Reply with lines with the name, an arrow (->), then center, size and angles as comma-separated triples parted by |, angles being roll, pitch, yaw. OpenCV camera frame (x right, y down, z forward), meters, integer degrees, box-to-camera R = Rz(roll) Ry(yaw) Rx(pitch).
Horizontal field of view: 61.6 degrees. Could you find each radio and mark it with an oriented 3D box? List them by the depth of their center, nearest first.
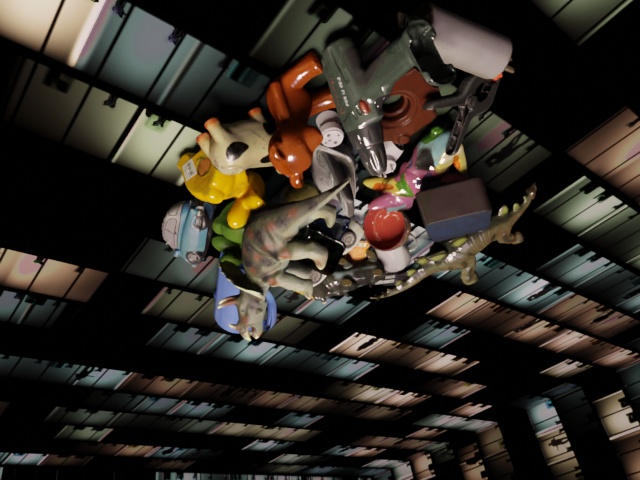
radio -> 0.277, -0.057, 1.099 | 0.131, 0.073, 0.229 | -15, 169, 14

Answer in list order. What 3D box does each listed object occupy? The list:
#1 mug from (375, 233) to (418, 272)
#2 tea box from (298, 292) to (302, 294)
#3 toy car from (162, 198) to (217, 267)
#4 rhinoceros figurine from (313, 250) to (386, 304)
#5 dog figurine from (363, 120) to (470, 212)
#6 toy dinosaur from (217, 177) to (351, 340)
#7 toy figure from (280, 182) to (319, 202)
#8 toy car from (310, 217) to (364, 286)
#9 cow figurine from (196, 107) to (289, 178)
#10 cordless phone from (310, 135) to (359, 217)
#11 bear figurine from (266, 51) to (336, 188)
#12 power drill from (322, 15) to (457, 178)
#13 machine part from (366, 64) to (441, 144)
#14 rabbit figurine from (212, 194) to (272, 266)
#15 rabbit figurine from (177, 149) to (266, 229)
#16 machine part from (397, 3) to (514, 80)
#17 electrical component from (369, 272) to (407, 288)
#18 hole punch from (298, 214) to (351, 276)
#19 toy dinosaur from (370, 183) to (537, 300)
mug -> 0.181, 0.014, 1.322 | 0.110, 0.081, 0.107 | -21, 133, 18
tea box -> -0.042, 0.079, 1.358 | 0.098, 0.068, 0.169 | -36, 136, 29
toy car -> -0.280, -0.026, 1.130 | 0.103, 0.109, 0.161 | 12, 132, -4
rhinoceros figurine -> 0.067, 0.092, 1.305 | 0.190, 0.073, 0.112 | -19, 158, -5
dog figurine -> 0.190, -0.137, 1.101 | 0.219, 0.108, 0.191 | -18, 144, 13
toy dinosaur -> -0.086, 0.013, 1.015 | 0.192, 0.131, 0.404 | 11, 128, -11
toy figure -> -0.026, -0.056, 1.172 | 0.089, 0.082, 0.180 | -23, 139, 8
toy car -> 0.016, 0.029, 1.248 | 0.201, 0.074, 0.056 | -47, 130, 1
cow figurine -> -0.107, -0.164, 0.957 | 0.195, 0.127, 0.085 | -24, 175, -42
cordless phone -> 0.042, -0.100, 1.043 | 0.089, 0.184, 0.146 | -13, 144, -5
bear figurine -> -0.030, -0.195, 0.888 | 0.132, 0.196, 0.120 | -23, 139, 14
power drill -> 0.109, -0.232, 0.846 | 0.086, 0.232, 0.207 | -29, -176, -36
machine part -> 0.130, -0.250, 0.974 | 0.179, 0.056, 0.179 | -7, 142, -6
rabbit figurine -> -0.150, 0.004, 1.156 | 0.159, 0.121, 0.170 | -25, 140, -3
rabbit figurine -> -0.160, -0.110, 1.029 | 0.122, 0.162, 0.173 | -41, 153, 17
machine part -> 0.228, -0.324, 0.882 | 0.243, 0.079, 0.079 | 10, 139, -25
electrical component -> 0.187, 0.086, 1.444 | 0.119, 0.048, 0.074 | -10, 144, -3
hole punch -> -0.002, -0.003, 1.128 | 0.116, 0.092, 0.142 | 23, 137, -2
toy dinosaur -> 0.332, 0.018, 1.303 | 0.471, 0.105, 0.198 | -43, 136, 11
